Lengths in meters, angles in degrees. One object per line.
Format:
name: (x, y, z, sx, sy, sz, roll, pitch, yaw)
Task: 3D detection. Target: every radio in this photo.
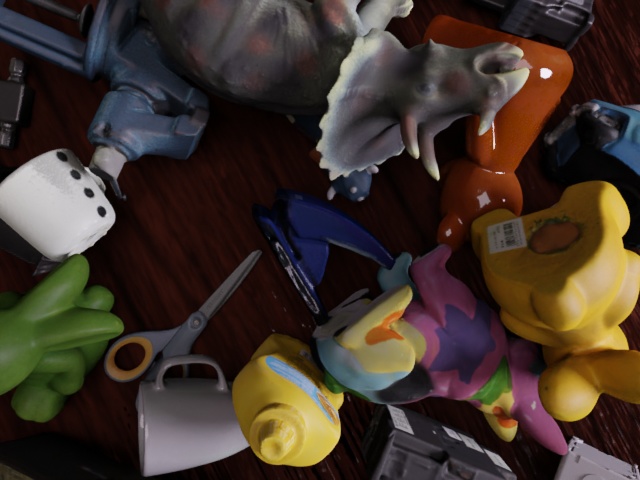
radio: (-0.207, 0.269, 0.474, 0.230, 0.073, 0.131, 10, 90, 25)

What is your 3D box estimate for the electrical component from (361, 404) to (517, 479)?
electrical component: (0.107, 0.205, 0.487, 0.134, 0.115, 0.058, 23, 91, 3)

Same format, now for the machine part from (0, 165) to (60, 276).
machine part: (-0.312, -0.023, 0.538, 0.139, 0.039, 0.084, 38, 84, 3)

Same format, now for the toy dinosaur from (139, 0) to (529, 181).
toy dinosaur: (-0.047, -0.174, 0.441, 0.405, 0.131, 0.192, 19, 80, 2)

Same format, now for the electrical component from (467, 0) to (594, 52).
electrical component: (0.204, -0.240, 0.520, 0.119, 0.047, 0.075, 25, 70, 0)

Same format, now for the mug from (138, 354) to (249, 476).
mug: (-0.113, 0.158, 0.505, 0.107, 0.081, 0.109, 2, 98, -24)

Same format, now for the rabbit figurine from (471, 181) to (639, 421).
rabbit figurine: (0.210, 0.063, 0.430, 0.122, 0.162, 0.173, -21, 126, 16)

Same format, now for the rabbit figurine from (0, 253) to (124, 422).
rabbit figurine: (-0.250, 0.094, 0.467, 0.159, 0.170, 0.121, -32, 89, 1)

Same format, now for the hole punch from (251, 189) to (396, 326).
hole punch: (-0.001, -0.001, 0.489, 0.092, 0.142, 0.115, -34, 102, 2)

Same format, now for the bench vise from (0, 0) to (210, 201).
bench vise: (-0.211, -0.172, 0.489, 0.240, 0.129, 0.223, 22, 81, -16)

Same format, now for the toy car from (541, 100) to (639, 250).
toy car: (0.298, -0.070, 0.505, 0.103, 0.109, 0.162, -38, 76, -22)

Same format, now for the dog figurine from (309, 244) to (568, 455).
dog figurine: (0.119, 0.120, 0.486, 0.191, 0.108, 0.219, -40, 93, -25)

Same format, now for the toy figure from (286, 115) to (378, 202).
toy figure: (0.011, -0.110, 0.524, 0.058, 0.064, 0.154, -29, 94, -40)

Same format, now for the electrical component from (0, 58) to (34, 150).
electrical component: (-0.330, -0.141, 0.549, 0.063, 0.021, 0.094, 10, 90, 2)

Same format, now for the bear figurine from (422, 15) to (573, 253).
bear figurine: (0.151, -0.092, 0.507, 0.120, 0.132, 0.195, -4, 123, -32)
